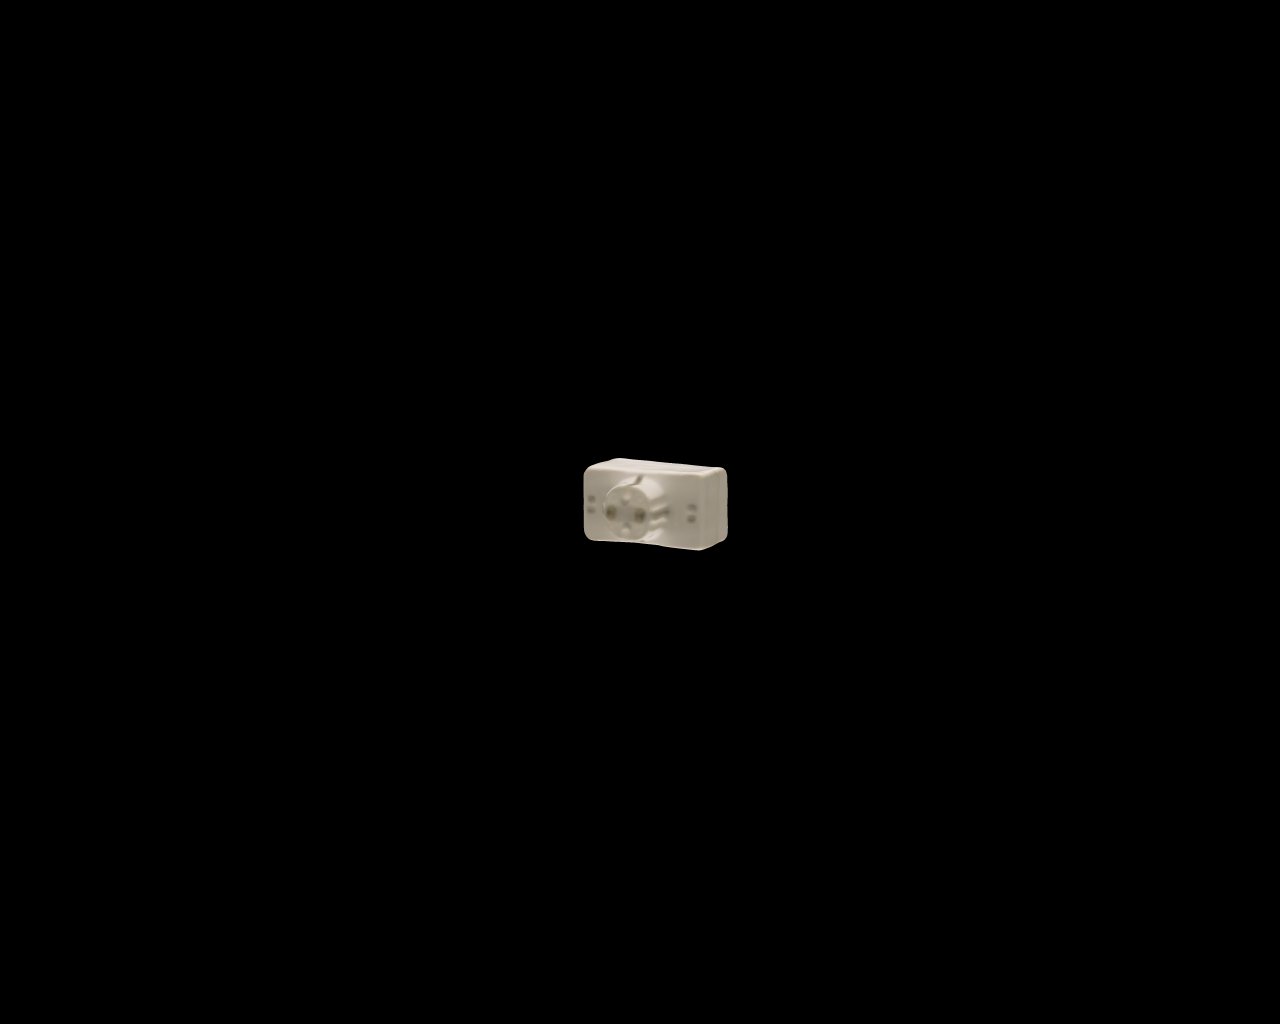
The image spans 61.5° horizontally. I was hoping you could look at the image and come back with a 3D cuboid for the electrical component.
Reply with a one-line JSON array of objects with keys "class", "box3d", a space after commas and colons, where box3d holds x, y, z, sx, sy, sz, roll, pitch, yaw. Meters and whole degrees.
[{"class": "electrical component", "box3d": [0.001, -0.003, 0.650, 0.083, 0.047, 0.076, 5, 12, 28]}]
